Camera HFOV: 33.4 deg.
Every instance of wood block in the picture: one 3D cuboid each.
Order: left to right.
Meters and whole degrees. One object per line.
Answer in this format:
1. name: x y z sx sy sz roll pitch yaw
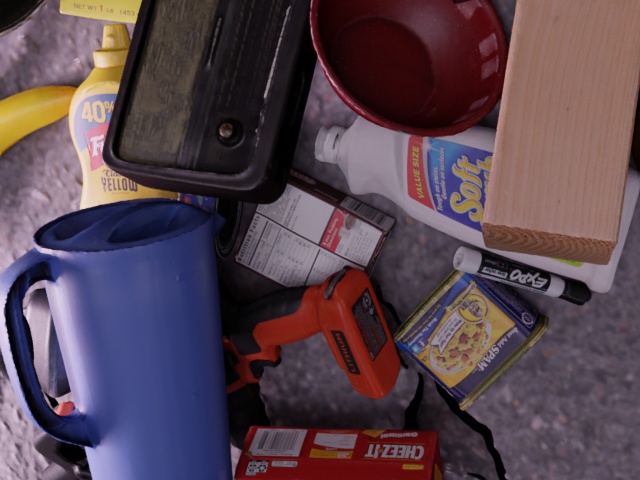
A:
1. wood block: 0.175 -0.095 0.756 0.091 0.090 0.206 8 80 12

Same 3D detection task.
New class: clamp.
1. clamp: -0.205 0.195 0.947 0.165 0.036 0.210 4 149 17

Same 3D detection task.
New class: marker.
1. marker: 0.163 0.030 0.848 0.121 0.020 0.020 16 110 -17

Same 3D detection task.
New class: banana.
1. banana: -0.290 -0.077 0.955 0.069 0.037 0.198 35 113 -16

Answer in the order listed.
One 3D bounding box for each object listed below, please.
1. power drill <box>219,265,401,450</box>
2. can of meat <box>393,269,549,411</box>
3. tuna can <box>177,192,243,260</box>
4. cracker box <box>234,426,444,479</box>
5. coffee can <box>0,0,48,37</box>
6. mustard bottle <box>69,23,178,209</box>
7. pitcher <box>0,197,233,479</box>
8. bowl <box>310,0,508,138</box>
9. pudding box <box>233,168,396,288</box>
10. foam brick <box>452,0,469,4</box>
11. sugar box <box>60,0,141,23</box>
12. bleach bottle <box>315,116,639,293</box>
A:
1. power drill: -0.031 0.100 0.898 0.188 0.057 0.184 -9 115 29
2. can of meat: 0.122 0.074 0.876 0.084 0.057 0.102 43 110 3
3. tuna can: -0.090 -0.027 0.888 0.034 0.086 0.086 8 106 10
4. cracker box: 0.029 0.261 0.912 0.164 0.072 0.214 -1 122 15
5. coffee can: -0.291 -0.245 0.856 0.103 0.102 0.140 -43 78 20
6. mustard bottle: -0.163 -0.086 0.905 0.096 0.058 0.192 0 104 17
7. pitcher: -0.142 0.098 0.813 0.149 0.145 0.243 -3 107 8
8. bowl: 0.059 -0.143 0.807 0.162 0.162 0.055 47 153 -1
9. pudding box: -0.006 0.001 0.899 0.113 0.039 0.090 28 112 9
10. foam brick: 0.114 -0.224 0.783 0.051 0.053 0.078 -10 74 16
11. sugar box: -0.158 -0.267 0.862 0.093 0.048 0.176 9 108 12
12. bleach bottle: 0.116 -0.040 0.844 0.251 0.068 0.102 15 105 12
